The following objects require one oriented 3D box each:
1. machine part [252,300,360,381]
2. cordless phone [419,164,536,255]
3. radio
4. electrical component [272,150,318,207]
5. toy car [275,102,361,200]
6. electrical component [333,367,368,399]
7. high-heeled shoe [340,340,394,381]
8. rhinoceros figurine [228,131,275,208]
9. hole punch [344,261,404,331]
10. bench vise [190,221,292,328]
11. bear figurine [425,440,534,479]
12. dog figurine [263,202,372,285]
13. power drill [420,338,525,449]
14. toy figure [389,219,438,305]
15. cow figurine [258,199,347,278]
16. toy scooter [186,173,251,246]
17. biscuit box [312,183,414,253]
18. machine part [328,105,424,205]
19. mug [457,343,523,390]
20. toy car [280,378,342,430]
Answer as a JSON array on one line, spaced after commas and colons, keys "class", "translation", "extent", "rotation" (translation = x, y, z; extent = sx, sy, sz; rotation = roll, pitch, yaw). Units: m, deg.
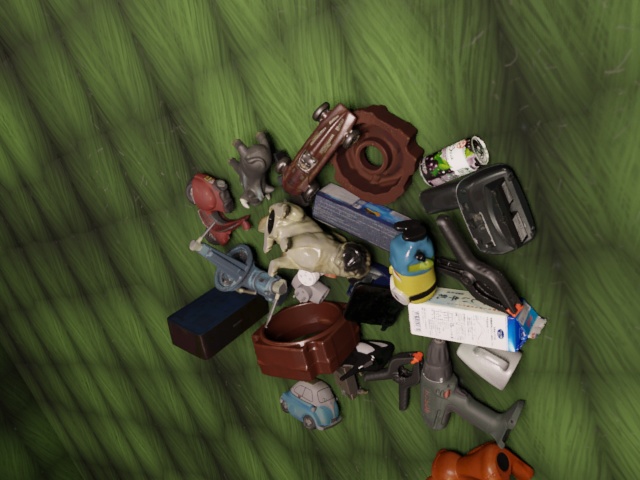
[{"class": "machine part", "translation": [-0.031, 0.211, 1.172], "extent": [0.202, 0.201, 0.087], "rotation": [0, 113, 34]}, {"class": "cordless phone", "translation": [0.261, -0.041, 0.927], "extent": [0.184, 0.089, 0.146], "rotation": [-10, 112, 50]}, {"class": "radio", "translation": [-0.242, 0.180, 1.281], "extent": [0.131, 0.229, 0.073], "rotation": [12, 119, 32]}, {"class": "electrical component", "translation": [-0.045, -0.128, 1.076], "extent": [0.048, 0.075, 0.119], "rotation": [-16, 103, 38]}, {"class": "toy car", "translation": [-0.008, -0.156, 0.965], "extent": [0.089, 0.053, 0.202], "rotation": [46, 128, 5]}, {"class": "electrical component", "translation": [0.071, 0.332, 1.280], "extent": [0.078, 0.045, 0.102], "rotation": [15, 125, 61]}, {"class": "high-heeled shoe", "translation": [0.055, 0.247, 1.245], "extent": [0.249, 0.145, 0.086], "rotation": [23, 140, 57]}, {"class": "rhinoceros figurine", "translation": [-0.133, -0.138, 1.109], "extent": [0.112, 0.073, 0.190], "rotation": [58, 157, 16]}, {"class": "hole punch", "translation": [0.114, 0.109, 1.106], "extent": [0.116, 0.092, 0.142], "rotation": [13, 124, -8]}, {"class": "bench vise", "translation": [-0.184, 0.069, 1.206], "extent": [0.240, 0.129, 0.224], "rotation": [37, 176, -37]}, {"class": "bear figurine", "translation": [0.332, 0.507, 1.153], "extent": [0.132, 0.120, 0.196], "rotation": [46, 133, -1]}, {"class": "dog figurine", "translation": [-0.003, 0.000, 1.047], "extent": [0.121, 0.190, 0.172], "rotation": [128, 142, -50]}, {"class": "power drill", "translation": [0.300, 0.321, 1.093], "extent": [0.208, 0.086, 0.231], "rotation": [19, 125, 20]}, {"class": "toy figure", "translation": [0.169, 0.045, 0.962], "extent": [0.089, 0.082, 0.179], "rotation": [2, 131, 8]}, {"class": "cow figurine", "translation": [-0.038, -0.004, 1.122], "extent": [0.195, 0.085, 0.127], "rotation": [18, 84, 10]}, {"class": "toy scooter", "translation": [-0.225, -0.068, 1.230], "extent": [0.135, 0.075, 0.183], "rotation": [2, 119, 34]}, {"class": "biscuit box", "translation": [0.086, -0.041, 1.044], "extent": [0.203, 0.059, 0.062], "rotation": [27, 128, 20]}, {"class": "machine part", "translation": [0.100, -0.153, 0.974], "extent": [0.180, 0.056, 0.179], "rotation": [17, 125, 25]}, {"class": "mug", "translation": [0.313, 0.222, 1.012], "extent": [0.107, 0.109, 0.080], "rotation": [27, 91, 24]}, {"class": "toy car", "translation": [-0.019, 0.399, 1.349], "extent": [0.162, 0.109, 0.102], "rotation": [20, 103, 38]}]
